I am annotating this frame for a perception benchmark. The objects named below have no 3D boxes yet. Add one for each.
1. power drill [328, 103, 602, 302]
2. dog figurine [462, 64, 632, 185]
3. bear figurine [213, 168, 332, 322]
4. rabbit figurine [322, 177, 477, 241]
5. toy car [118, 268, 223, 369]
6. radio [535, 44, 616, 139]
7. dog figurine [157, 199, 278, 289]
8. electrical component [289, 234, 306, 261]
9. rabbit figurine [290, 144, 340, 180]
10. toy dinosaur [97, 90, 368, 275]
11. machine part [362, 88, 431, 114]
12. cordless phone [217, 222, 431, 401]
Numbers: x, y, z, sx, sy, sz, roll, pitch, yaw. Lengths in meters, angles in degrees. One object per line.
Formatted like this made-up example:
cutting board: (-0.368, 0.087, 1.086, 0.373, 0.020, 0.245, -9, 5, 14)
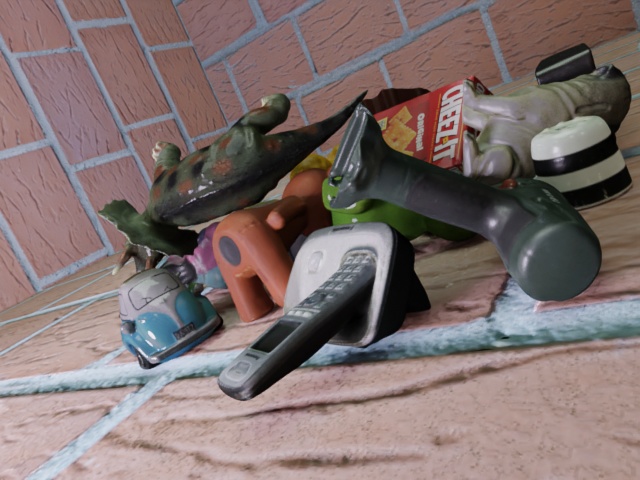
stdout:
power drill: (0.111, -0.037, 0.443, 0.086, 0.207, 0.232, -61, 8, 20)
dog figurine: (0.266, -0.114, 0.635, 0.191, 0.172, 0.121, 1, 3, 14)
bear figurine: (-0.029, -0.007, 0.646, 0.196, 0.132, 0.120, -29, -1, -44)
rabbit figurine: (0.108, -0.027, 0.614, 0.170, 0.121, 0.159, 2, 15, 23)
toy car: (-0.197, 0.084, 0.657, 0.109, 0.102, 0.162, -28, 14, -28)
radio: (0.369, -0.206, 0.778, 0.073, 0.131, 0.229, -17, 13, 30)
dog figurine: (-0.161, 0.023, 0.862, 0.219, 0.108, 0.191, -16, 14, 44)
electrical component: (-0.002, -0.002, 0.777, 0.115, 0.058, 0.134, -16, 13, 23)
rabbit figurine: (0.016, -0.098, 0.831, 0.173, 0.122, 0.162, -9, -16, -47)
toy dinosaur: (-0.127, -0.076, 0.691, 0.405, 0.131, 0.192, -25, 35, 24)
machine part: (0.144, -0.225, 1.051, 0.179, 0.056, 0.179, -10, -22, -4)
cordless phone: (-0.015, 0.064, 0.440, 0.184, 0.088, 0.147, -35, 15, -29)
